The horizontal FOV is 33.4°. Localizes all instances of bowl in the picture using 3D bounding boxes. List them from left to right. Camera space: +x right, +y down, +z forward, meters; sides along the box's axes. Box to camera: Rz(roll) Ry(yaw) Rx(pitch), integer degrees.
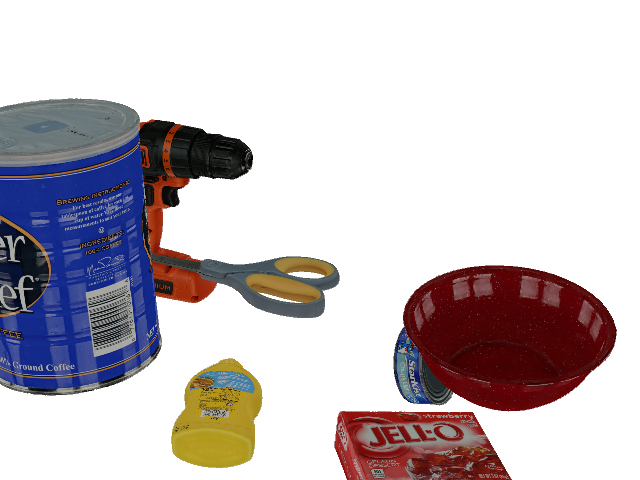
[{"bbox_3d":[0.144,0.083,0.831,0.162,0.055,0.162,0,31,0],"label":"bowl"}]

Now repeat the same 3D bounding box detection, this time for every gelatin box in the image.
[{"bbox_3d":[0.058,0.130,0.628,0.089,0.030,0.073,3,23,-13],"label":"gelatin box"}]

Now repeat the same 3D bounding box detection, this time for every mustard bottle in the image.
[{"bbox_3d":[-0.121,0.201,1.314,0.096,0.058,0.191,1,25,2],"label":"mustard bottle"}]

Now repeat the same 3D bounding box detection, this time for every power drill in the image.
[{"bbox_3d":[-0.150,-0.031,1.087,0.185,0.188,0.057,11,30,22],"label":"power drill"}]

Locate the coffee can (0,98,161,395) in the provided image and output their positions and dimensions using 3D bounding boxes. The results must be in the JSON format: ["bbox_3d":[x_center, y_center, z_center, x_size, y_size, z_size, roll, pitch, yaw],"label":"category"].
[{"bbox_3d":[-0.147,0.001,0.603,0.103,0.140,0.103,-2,23,1],"label":"coffee can"}]

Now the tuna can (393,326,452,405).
[{"bbox_3d":[0.109,0.126,1.097,0.034,0.086,0.086,-3,-2,33],"label":"tuna can"}]

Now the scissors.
[{"bbox_3d":[-0.071,0.021,0.886,0.202,0.016,0.096,19,28,33],"label":"scissors"}]
